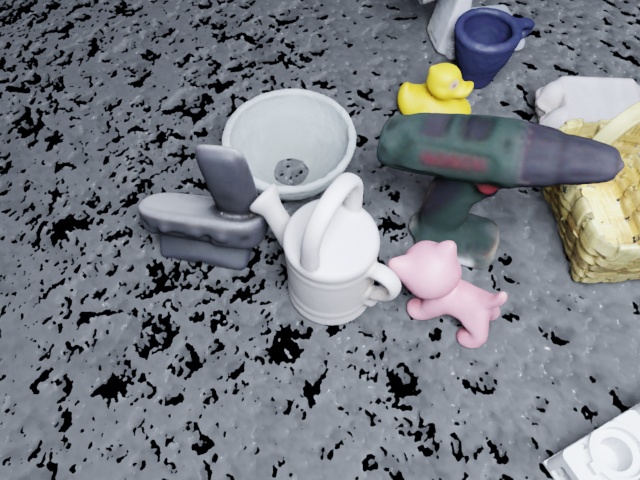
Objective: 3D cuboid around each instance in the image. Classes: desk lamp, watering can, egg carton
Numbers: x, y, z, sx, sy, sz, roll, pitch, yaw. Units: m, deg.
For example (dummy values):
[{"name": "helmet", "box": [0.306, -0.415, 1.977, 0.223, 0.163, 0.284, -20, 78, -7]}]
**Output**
[{"name": "desk lamp", "box": [0.205, -0.373, 0.811, 0.203, 0.214, 0.118, -9, 59, -5]}, {"name": "watering can", "box": [0.004, 0.004, 0.594, 0.172, 0.194, 0.101, 11, 59, 7]}, {"name": "egg carton", "box": [0.366, -0.164, 0.768, 0.150, 0.069, 0.107, 2, 59, 1]}]

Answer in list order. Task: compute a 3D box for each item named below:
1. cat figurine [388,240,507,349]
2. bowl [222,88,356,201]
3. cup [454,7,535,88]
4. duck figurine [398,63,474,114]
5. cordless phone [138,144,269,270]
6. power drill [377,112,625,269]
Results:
[{"name": "cat figurine", "box": [0.137, 0.047, 0.612, 0.127, 0.118, 0.067, 25, 62, 15]}, {"name": "bowl", "box": [-0.038, -0.110, 0.733, 0.167, 0.075, 0.167, 0, 59, 0]}, {"name": "cup", "box": [0.242, -0.270, 0.818, 0.118, 0.095, 0.091, -17, 60, -10]}, {"name": "duck figurine", "box": [0.160, -0.204, 0.784, 0.104, 0.086, 0.077, 15, 60, 9]}, {"name": "cordless phone", "box": [-0.133, -0.053, 0.634, 0.147, 0.185, 0.094, 5, 59, 4]}, {"name": "power drill", "box": [0.172, -0.055, 0.621, 0.229, 0.208, 0.076, 16, 60, 10]}]
